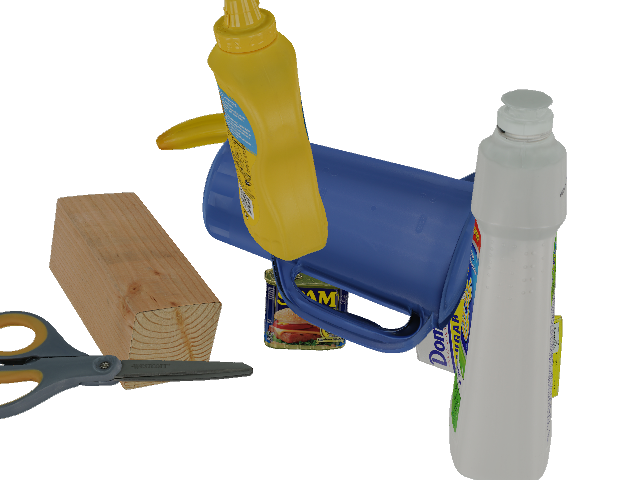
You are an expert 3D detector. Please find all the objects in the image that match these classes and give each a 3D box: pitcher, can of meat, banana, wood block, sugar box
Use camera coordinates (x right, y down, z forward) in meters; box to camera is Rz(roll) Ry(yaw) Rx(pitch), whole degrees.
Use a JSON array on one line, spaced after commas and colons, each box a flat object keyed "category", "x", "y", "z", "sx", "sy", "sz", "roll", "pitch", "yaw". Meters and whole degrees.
[{"category": "pitcher", "x": 0.017, "y": -0.010, "z": 0.952, "sx": 0.243, "sy": 0.145, "sz": 0.149, "roll": 18, "pitch": 21, "yaw": 17}, {"category": "can of meat", "x": -0.017, "y": 0.081, "z": 1.255, "sx": 0.102, "sy": 0.084, "sz": 0.057, "roll": 2, "pitch": 14, "yaw": -3}, {"category": "banana", "x": -0.101, "y": -0.130, "z": 1.309, "sx": 0.198, "sy": 0.037, "sz": 0.069, "roll": 7, "pitch": 40, "yaw": 15}, {"category": "wood block", "x": -0.189, "y": 0.043, "z": 1.062, "sx": 0.090, "sy": 0.091, "sz": 0.206, "roll": -6, "pitch": 35, "yaw": -34}, {"category": "sugar box", "x": 0.186, "y": 0.112, "z": 1.200, "sx": 0.177, "sy": 0.093, "sz": 0.048, "roll": 14, "pitch": 18, "yaw": 43}]

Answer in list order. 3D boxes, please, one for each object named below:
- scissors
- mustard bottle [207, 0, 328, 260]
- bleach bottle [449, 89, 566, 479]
[{"category": "scissors", "x": -0.151, "y": 0.073, "z": 0.711, "sx": 0.201, "sy": 0.016, "sz": 0.096, "roll": -11, "pitch": 44, "yaw": -6}, {"category": "mustard bottle", "x": -0.040, "y": -0.085, "z": 0.743, "sx": 0.058, "sy": 0.191, "sz": 0.096, "roll": -19, "pitch": 39, "yaw": -10}, {"category": "bleach bottle", "x": 0.118, "y": 0.026, "z": 0.659, "sx": 0.068, "sy": 0.251, "sz": 0.102, "roll": 3, "pitch": 30, "yaw": 8}]
